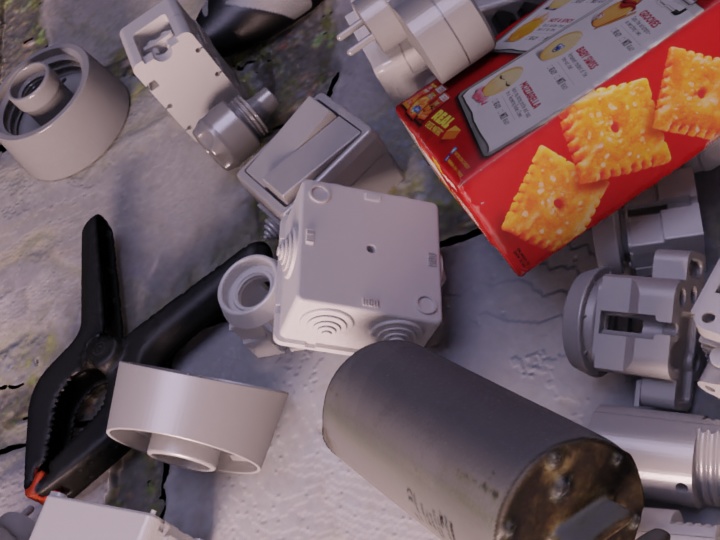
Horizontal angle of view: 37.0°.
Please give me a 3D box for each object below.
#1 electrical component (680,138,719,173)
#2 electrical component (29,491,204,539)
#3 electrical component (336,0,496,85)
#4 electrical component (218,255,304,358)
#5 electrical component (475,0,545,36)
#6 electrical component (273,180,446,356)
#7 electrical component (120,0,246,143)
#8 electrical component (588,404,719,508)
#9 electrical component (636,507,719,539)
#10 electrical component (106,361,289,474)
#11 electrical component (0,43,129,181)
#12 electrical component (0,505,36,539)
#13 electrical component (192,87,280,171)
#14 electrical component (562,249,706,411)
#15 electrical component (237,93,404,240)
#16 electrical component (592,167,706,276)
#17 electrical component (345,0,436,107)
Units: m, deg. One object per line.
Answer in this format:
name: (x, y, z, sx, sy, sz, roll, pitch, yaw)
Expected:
electrical component: (0.174, -0.068, 0.607, 0.061, 0.035, 0.035, -14, 54, 24)
electrical component: (-0.134, 0.168, 0.602, 0.096, 0.061, 0.061, 2, 61, 30)
electrical component: (0.019, -0.156, 0.650, 0.074, 0.052, 0.138, -34, 45, 5)
electrical component: (-0.056, 0.022, 0.659, 0.066, 0.055, 0.048, -12, 55, 22)
electrical component: (0.122, -0.193, 0.710, 0.083, 0.047, 0.075, -12, 55, 22)
electrical component: (0.000, 0.000, 0.619, 0.100, 0.048, 0.099, 10, 56, -13)
electrical component: (-0.129, -0.148, 0.790, 0.050, 0.089, 0.055, -33, 50, 6)
electrical component: (0.152, 0.089, 0.508, 0.081, 0.043, 0.043, 3, 61, 30)
electrical component: (0.134, 0.130, 0.490, 0.081, 0.043, 0.043, -1, 59, 28)
electrical component: (-0.094, 0.080, 0.618, 0.099, 0.099, 0.064, 1, 67, 29)
electrical component: (-0.248, -0.133, 0.865, 0.108, 0.060, 0.108, -14, 54, 21)
electrical component: (-0.215, 0.172, 0.644, 0.044, 0.077, 0.079, -39, 4, 33)
electrical component: (-0.085, -0.104, 0.768, 0.062, 0.043, 0.043, -42, 49, -4)
electrical component: (0.139, 0.028, 0.544, 0.057, 0.058, 0.078, 5, 88, 36)
electrical component: (-0.032, -0.059, 0.696, 0.096, 0.061, 0.062, -45, 49, -4)
electrical component: (0.155, -0.023, 0.581, 0.055, 0.048, 0.066, -8, 56, 15)
electrical component: (0.034, -0.143, 0.715, 0.061, 0.061, 0.096, -25, 51, 12)
